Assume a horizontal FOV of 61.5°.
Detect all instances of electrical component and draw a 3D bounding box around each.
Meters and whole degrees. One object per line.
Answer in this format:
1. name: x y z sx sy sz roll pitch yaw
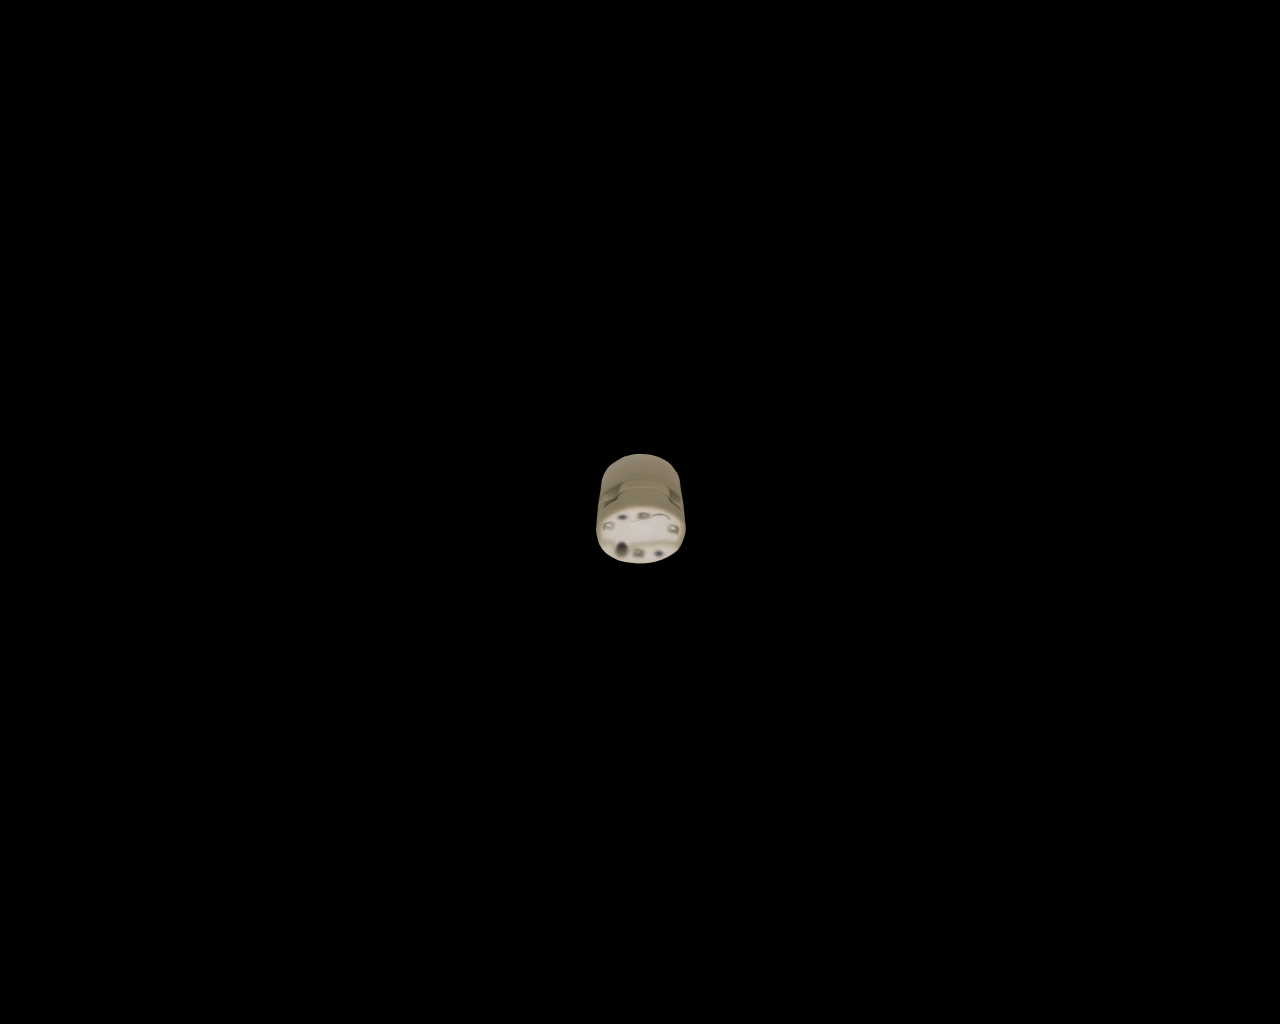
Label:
1. electrical component: 0.001 -0.003 0.650 0.055 0.047 0.055 0 -43 0
